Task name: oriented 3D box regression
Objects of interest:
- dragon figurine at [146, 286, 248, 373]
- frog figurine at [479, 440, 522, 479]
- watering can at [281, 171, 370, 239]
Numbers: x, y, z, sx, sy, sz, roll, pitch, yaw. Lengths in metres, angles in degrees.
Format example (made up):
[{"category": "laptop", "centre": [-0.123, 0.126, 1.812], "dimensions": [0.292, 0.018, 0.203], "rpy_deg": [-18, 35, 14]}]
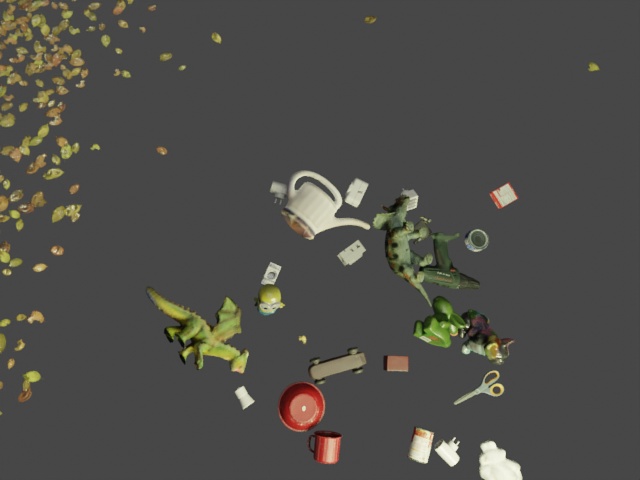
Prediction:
[{"category": "dragon figurine", "centre": [-0.383, 0.281, 1.731], "dimensions": [0.246, 0.120, 0.412], "rpy_deg": [-29, 84, -32]}, {"category": "frog figurine", "centre": [0.605, 0.765, 1.738], "dimensions": [0.137, 0.123, 0.159], "rpy_deg": [-7, 89, 9]}, {"category": "watering can", "centre": [0.006, -0.094, 1.871], "dimensions": [0.346, 0.103, 0.227], "rpy_deg": [42, 75, -8]}]
